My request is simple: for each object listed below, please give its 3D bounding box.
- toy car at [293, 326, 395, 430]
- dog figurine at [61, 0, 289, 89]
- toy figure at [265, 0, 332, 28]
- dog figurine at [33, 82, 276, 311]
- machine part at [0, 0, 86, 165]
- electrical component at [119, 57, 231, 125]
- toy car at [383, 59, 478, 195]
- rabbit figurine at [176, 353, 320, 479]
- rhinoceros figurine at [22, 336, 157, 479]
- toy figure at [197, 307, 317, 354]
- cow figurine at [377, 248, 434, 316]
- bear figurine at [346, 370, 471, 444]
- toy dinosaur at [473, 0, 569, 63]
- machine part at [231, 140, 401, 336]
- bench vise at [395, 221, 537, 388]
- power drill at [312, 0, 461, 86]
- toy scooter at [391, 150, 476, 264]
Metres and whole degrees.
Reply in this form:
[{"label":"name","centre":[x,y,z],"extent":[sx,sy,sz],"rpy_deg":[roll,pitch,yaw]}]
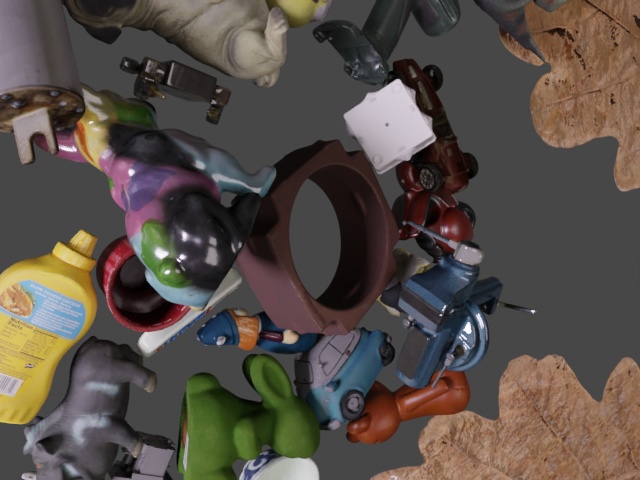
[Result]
[{"label":"toy car","centre":[0.022,0.170,0.734],"extent":[0.103,0.109,0.161],"rpy_deg":[47,64,-15]},{"label":"dog figurine","centre":[-0.141,-0.213,0.540],"extent":[0.191,0.121,0.172],"rpy_deg":[-24,113,-12]},{"label":"toy figure","centre":[-0.019,-0.328,0.593],"extent":[0.089,0.082,0.180],"rpy_deg":[9,106,-1]},{"label":"dog figurine","centre":[-0.166,-0.055,0.493],"extent":[0.219,0.192,0.108],"rpy_deg":[28,129,-10]},{"label":"machine part","centre":[-0.245,-0.176,0.432],"extent":[0.079,0.079,0.243],"rpy_deg":[-9,76,-33]},{"label":"electrical component","centre":[-0.145,-0.153,0.549],"extent":[0.102,0.078,0.045],"rpy_deg":[13,92,-44]},{"label":"toy car","centre":[0.155,-0.159,0.740],"extent":[0.089,0.053,0.202],"rpy_deg":[-17,87,-29]},{"label":"rabbit figurine","centre":[-0.083,0.221,0.665],"extent":[0.170,0.121,0.159],"rpy_deg":[6,77,-21]},{"label":"rhinoceros figurine","centre":[-0.248,0.198,0.568],"extent":[0.112,0.073,0.190],"rpy_deg":[21,89,-38]},{"label":"toy figure","centre":[-0.078,0.112,0.673],"extent":[0.154,0.064,0.058],"rpy_deg":[12,58,-32]},{"label":"cow figurine","centre":[0.160,0.088,0.828],"extent":[0.167,0.068,0.098],"rpy_deg":[34,87,-32]},{"label":"bear figurine","centre":[0.123,0.232,0.827],"extent":[0.196,0.132,0.120],"rpy_deg":[-14,149,-1]},{"label":"toy dinosaur","centre":[0.253,-0.408,0.749],"extent":[0.192,0.131,0.404],"rpy_deg":[-28,121,-13]},{"label":"machine part","centre":[-0.001,-0.002,0.652],"extent":[0.201,0.087,0.201],"rpy_deg":[-46,120,-37]},{"label":"bench vise","centre":[0.191,0.088,0.737],"extent":[0.240,0.129,0.223],"rpy_deg":[-10,115,-44]},{"label":"power drill","centre":[0.077,-0.317,0.672],"extent":[0.231,0.086,0.207],"rpy_deg":[41,70,-37]},{"label":"toy scooter","centre":[0.155,-0.027,0.778],"extent":[0.183,0.075,0.135],"rpy_deg":[48,54,-28]}]
